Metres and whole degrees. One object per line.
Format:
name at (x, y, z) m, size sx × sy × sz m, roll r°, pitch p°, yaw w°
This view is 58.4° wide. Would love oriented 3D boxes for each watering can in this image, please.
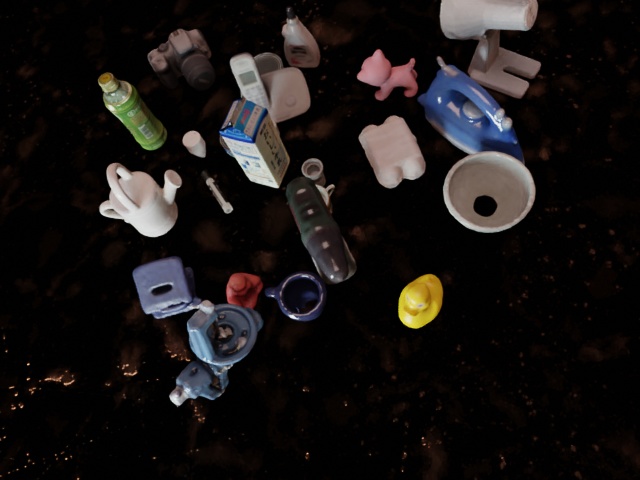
watering can at (-0.368, -0.093, 1.168) m, size 0.173 × 0.194 × 0.100 m, roll -39°, pitch 66°, yaw -6°

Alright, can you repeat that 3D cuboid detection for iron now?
iron at (0.313, -0.255, 1.133) m, size 0.119 × 0.142 × 0.257 m, roll -41°, pitch 66°, yaw -7°

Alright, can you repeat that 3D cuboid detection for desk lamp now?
desk lamp at (0.348, -0.418, 1.154) m, size 0.202 × 0.214 × 0.118 m, roll 28°, pitch 75°, yaw 20°

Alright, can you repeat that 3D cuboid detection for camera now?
camera at (-0.315, -0.414, 1.342) m, size 0.143 × 0.101 × 0.136 m, roll -31°, pitch 66°, yaw -3°

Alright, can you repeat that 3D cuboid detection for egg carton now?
egg carton at (0.149, -0.181, 1.173) m, size 0.107 × 0.069 × 0.150 m, roll -23°, pitch 65°, yaw 1°

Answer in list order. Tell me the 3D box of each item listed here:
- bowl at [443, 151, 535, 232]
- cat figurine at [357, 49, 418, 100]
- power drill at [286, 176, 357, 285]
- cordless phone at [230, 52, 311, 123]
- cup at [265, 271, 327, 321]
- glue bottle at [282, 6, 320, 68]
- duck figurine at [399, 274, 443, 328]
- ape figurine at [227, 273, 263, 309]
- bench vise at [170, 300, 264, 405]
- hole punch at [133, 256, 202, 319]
bowl at (0.320, -0.082, 1.096) m, size 0.167 × 0.075 × 0.167 m, roll -4°, pitch 67°, yaw 9°
cat figurine at (0.144, -0.359, 1.221) m, size 0.127 × 0.118 × 0.067 m, roll -8°, pitch 67°, yaw 8°
power drill at (0.010, 0.004, 1.047) m, size 0.075 × 0.209 × 0.229 m, roll -26°, pitch 65°, yaw 0°
cordless phone at (-0.106, -0.336, 1.223) m, size 0.147 × 0.185 × 0.094 m, roll -19°, pitch 65°, yaw 3°
cup at (-0.039, 0.114, 1.073) m, size 0.117 × 0.095 × 0.092 m, roll 4°, pitch 69°, yaw 13°
glue bottle at (-0.050, -0.450, 1.266) m, size 0.078 × 0.173 × 0.037 m, roll 3°, pitch 68°, yaw 12°
duck figurine at (0.182, 0.103, 1.040) m, size 0.077 × 0.086 × 0.105 m, roll 29°, pitch 76°, yaw 21°
ape figurine at (-0.151, 0.093, 1.105) m, size 0.078 × 0.092 × 0.076 m, roll -31°, pitch 65°, yaw -3°
bench vise at (-0.187, 0.195, 1.000) m, size 0.121 × 0.220 × 0.207 m, roll 13°, pitch 71°, yaw 16°
hole punch at (-0.303, 0.095, 1.134) m, size 0.108 × 0.091 × 0.101 m, roll -17°, pitch 66°, yaw 4°
